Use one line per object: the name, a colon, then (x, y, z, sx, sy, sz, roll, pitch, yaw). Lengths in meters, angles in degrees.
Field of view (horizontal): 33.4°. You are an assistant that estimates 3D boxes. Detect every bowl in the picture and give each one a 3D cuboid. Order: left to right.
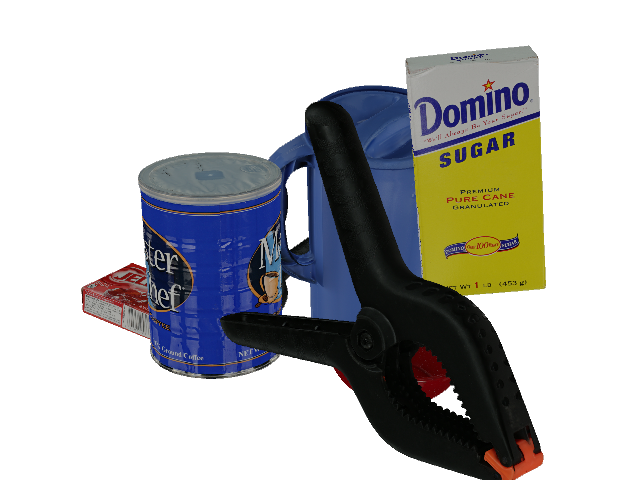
bowl: (0.077, 0.123, 1.094, 0.162, 0.055, 0.162, 3, 25, -1)

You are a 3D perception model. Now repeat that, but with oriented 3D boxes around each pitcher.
pitcher: (0.038, -0.009, 0.985, 0.149, 0.243, 0.144, 17, 41, 17)

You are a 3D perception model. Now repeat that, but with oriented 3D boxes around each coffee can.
coffee can: (-0.079, 0.016, 0.789, 0.103, 0.140, 0.103, 0, 21, 0)

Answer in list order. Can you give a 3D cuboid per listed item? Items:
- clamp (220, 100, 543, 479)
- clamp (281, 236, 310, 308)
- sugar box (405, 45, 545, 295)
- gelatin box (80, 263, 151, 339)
clamp: (0.034, 0.037, 0.551, 0.036, 0.165, 0.210, -14, 42, -44)
clamp: (-0.062, 0.044, 1.236, 0.120, 0.039, 0.171, -6, 41, 7)
sugar box: (0.114, -0.048, 0.781, 0.093, 0.176, 0.048, -6, 22, 4)
gelatin box: (-0.168, 0.055, 1.002, 0.089, 0.030, 0.073, 18, 26, 27)
